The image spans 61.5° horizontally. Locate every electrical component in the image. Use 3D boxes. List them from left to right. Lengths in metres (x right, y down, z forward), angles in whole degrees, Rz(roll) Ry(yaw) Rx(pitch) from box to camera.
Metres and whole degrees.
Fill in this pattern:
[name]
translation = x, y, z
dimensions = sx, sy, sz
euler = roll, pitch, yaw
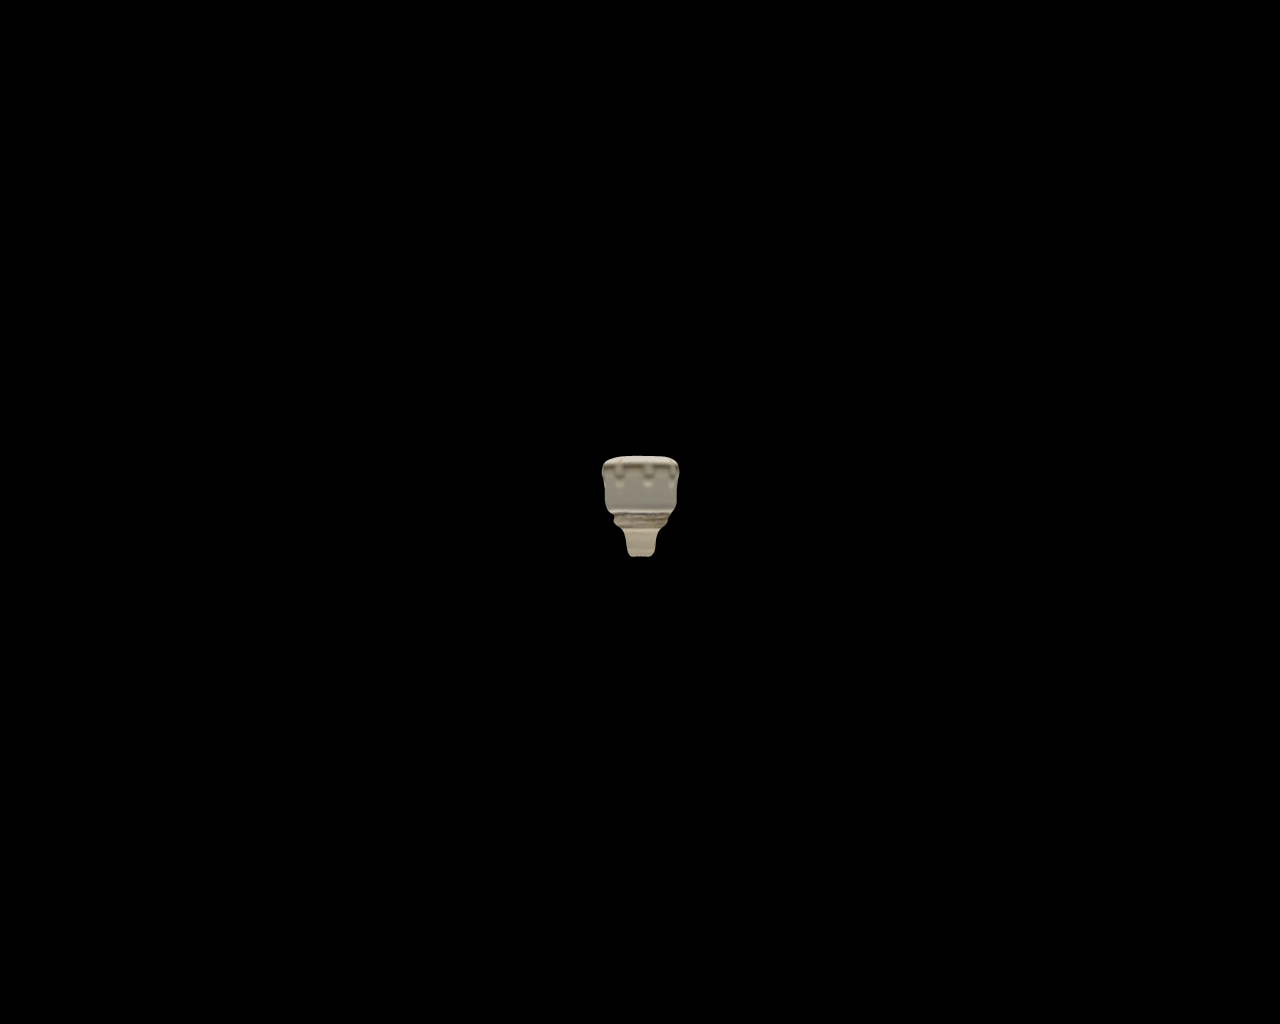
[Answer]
[electrical component]
translation = 0.001, -0.003, 0.650
dimensions = 0.048, 0.062, 0.048
euler = 0, 0, 0
